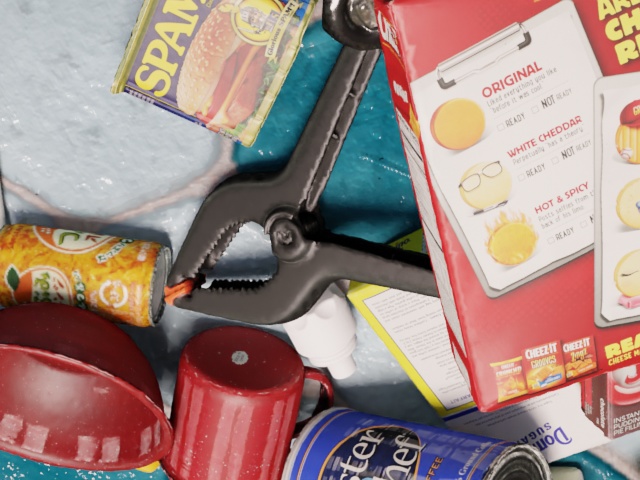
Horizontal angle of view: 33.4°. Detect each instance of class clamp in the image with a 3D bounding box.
[{"bbox_3d":[-0.004,0.001,0.629,0.210,0.036,0.164,-34,83,28],"label":"clamp"}]

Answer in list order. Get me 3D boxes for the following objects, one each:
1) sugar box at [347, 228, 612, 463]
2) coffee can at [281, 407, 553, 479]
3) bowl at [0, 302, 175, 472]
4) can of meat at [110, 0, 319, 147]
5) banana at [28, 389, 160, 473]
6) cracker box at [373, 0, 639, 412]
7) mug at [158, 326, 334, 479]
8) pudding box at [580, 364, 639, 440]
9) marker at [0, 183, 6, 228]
[{"bbox_3d":[0.104,0.069,0.673,0.093,0.048,0.176,-26,117,24],"label":"sugar box"},{"bbox_3d":[0.060,0.166,0.666,0.141,0.102,0.103,4,126,39],"label":"coffee can"},{"bbox_3d":[-0.165,0.086,0.670,0.162,0.055,0.162,7,144,5],"label":"bowl"},{"bbox_3d":[-0.056,-0.111,0.583,0.084,0.057,0.102,24,122,-9],"label":"can of meat"},{"bbox_3d":[-0.204,0.115,0.753,0.198,0.037,0.070,16,139,0],"label":"banana"},{"bbox_3d":[0.126,-0.041,0.511,0.164,0.072,0.213,-17,115,-2],"label":"cracker box"},{"bbox_3d":[-0.045,0.110,0.700,0.117,0.093,0.081,0,119,-23],"label":"mug"},{"bbox_3d":[0.209,0.058,0.631,0.113,0.039,0.090,-18,122,-14],"label":"pudding box"},{"bbox_3d":[-0.209,-0.052,0.661,0.020,0.020,0.121,6,121,5],"label":"marker"}]
